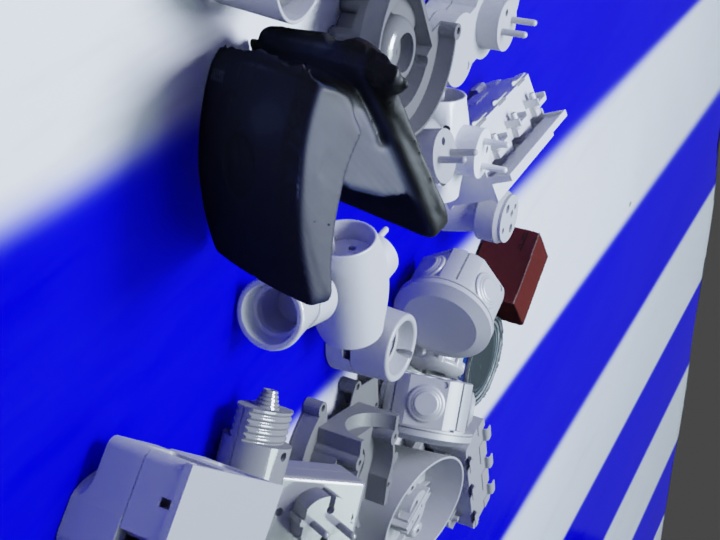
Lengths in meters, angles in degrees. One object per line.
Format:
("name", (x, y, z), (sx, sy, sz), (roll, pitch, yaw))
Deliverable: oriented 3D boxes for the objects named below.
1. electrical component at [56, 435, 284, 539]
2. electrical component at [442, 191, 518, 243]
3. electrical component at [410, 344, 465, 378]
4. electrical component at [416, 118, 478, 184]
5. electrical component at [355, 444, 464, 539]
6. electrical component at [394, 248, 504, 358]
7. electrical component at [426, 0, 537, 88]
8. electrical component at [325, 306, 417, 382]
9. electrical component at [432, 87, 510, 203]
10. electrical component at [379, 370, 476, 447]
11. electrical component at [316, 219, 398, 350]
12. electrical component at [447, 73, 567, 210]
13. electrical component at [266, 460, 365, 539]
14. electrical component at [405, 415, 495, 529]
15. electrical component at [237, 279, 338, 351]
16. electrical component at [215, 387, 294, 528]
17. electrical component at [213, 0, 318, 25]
("electrical component", (-0.118, 0.188, 0.561), (0.105, 0.060, 0.186), (38, 69, -64))
("electrical component", (0.098, -0.048, 0.888), (0.045, 0.055, 0.045), (-42, 139, -50))
("electrical component", (0.068, 0.057, 0.901), (0.048, 0.048, 0.062), (47, 54, -62))
("electrical component", (0.039, -0.076, 0.721), (0.077, 0.079, 0.044), (-36, 123, -54))
("electrical component", (0.036, 0.192, 0.882), (0.099, 0.064, 0.099), (-42, 140, -50))
("electrical component", (0.071, 0.026, 0.847), (0.051, 0.080, 0.080), (-59, 151, -42))
("electrical component", (0.090, -0.178, 0.776), (0.138, 0.074, 0.052), (-52, 147, -41))
("electrical component", (0.009, 0.050, 0.766), (0.055, 0.047, 0.055), (-42, 139, -50))
("electrical component", (0.070, -0.087, 0.778), (0.044, 0.079, 0.077), (-42, 139, -56))
("electrical component", (0.052, 0.109, 0.854), (0.080, 0.080, 0.051), (18, 82, -65))
("electrical component", (0.000, 0.000, 0.723), (0.079, 0.044, 0.077), (-49, 145, -44))
("electrical component", (0.104, -0.106, 0.858), (0.121, 0.079, 0.063), (-47, 121, -46))
("electrical component", (-0.029, 0.155, 0.684), (0.066, 0.077, 0.047), (11, 94, -29))
("electrical component", (0.082, 0.177, 0.973), (0.078, 0.063, 0.121), (-54, 148, -38))
("electrical component", (-0.041, 0.021, 0.655), (0.065, 0.044, 0.044), (-22, 124, -66))
("electrical component", (-0.064, 0.111, 0.650), (0.043, 0.043, 0.081), (15, 90, -65))
("electrical component", (-0.039, -0.171, 0.520), (0.099, 0.064, 0.099), (-42, 140, -50))
